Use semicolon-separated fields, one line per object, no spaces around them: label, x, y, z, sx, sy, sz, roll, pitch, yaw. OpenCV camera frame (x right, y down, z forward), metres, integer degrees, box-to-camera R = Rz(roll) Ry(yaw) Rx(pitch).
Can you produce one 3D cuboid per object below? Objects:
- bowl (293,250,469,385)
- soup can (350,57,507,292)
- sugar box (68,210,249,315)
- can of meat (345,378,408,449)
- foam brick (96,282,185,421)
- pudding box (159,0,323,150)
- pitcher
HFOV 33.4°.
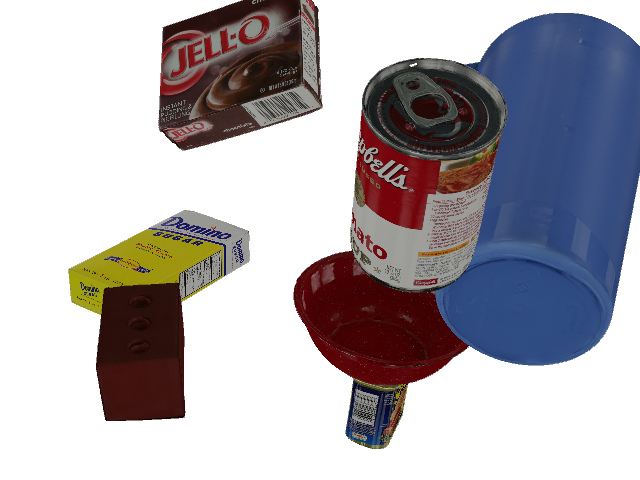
bowl;0.054;0.075;0.924;0.162;0.055;0.162;6;33;-4
soup can;0.051;-0.030;0.533;0.068;0.068;0.102;0;-40;-3
sugar box;-0.162;0.025;1.098;0.093;0.048;0.175;19;34;30
can of meat;0.067;0.177;1.219;0.057;0.084;0.102;14;24;14
foam brick;-0.116;0.073;0.698;0.053;0.051;0.078;-4;37;-6
pudding box;-0.056;-0.120;0.739;0.114;0.090;0.039;-13;-29;18
pitcher;0.142;-0.039;0.727;0.149;0.242;0.145;-26;-61;38
